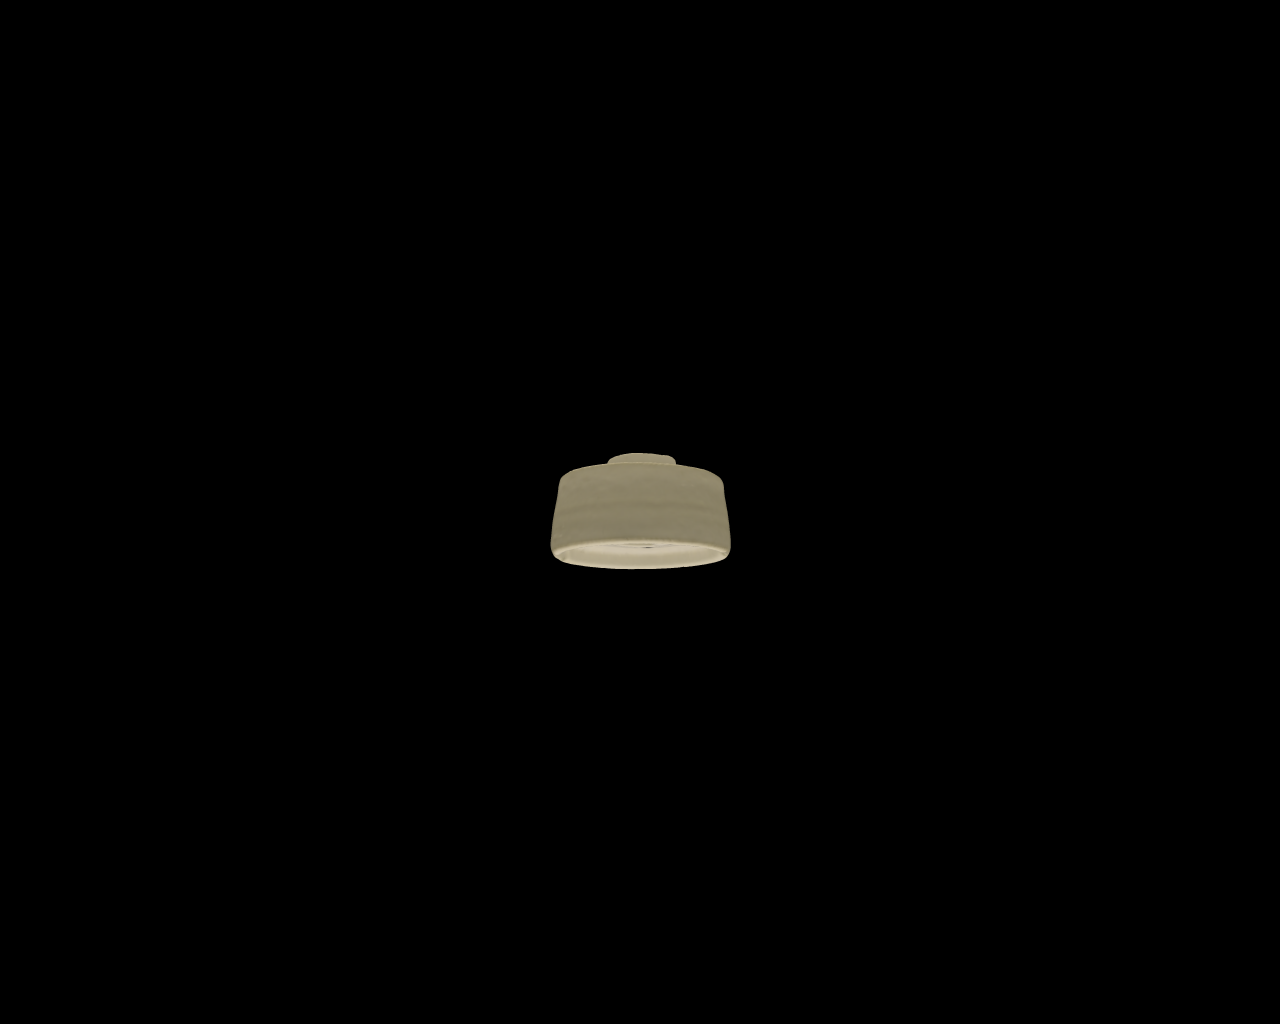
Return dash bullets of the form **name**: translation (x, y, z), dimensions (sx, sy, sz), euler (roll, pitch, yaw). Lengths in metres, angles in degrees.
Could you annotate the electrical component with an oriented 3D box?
- **electrical component**: translation (0.001, -0.003, 0.650), dimensions (0.108, 0.060, 0.108), euler (0, -11, 0)
